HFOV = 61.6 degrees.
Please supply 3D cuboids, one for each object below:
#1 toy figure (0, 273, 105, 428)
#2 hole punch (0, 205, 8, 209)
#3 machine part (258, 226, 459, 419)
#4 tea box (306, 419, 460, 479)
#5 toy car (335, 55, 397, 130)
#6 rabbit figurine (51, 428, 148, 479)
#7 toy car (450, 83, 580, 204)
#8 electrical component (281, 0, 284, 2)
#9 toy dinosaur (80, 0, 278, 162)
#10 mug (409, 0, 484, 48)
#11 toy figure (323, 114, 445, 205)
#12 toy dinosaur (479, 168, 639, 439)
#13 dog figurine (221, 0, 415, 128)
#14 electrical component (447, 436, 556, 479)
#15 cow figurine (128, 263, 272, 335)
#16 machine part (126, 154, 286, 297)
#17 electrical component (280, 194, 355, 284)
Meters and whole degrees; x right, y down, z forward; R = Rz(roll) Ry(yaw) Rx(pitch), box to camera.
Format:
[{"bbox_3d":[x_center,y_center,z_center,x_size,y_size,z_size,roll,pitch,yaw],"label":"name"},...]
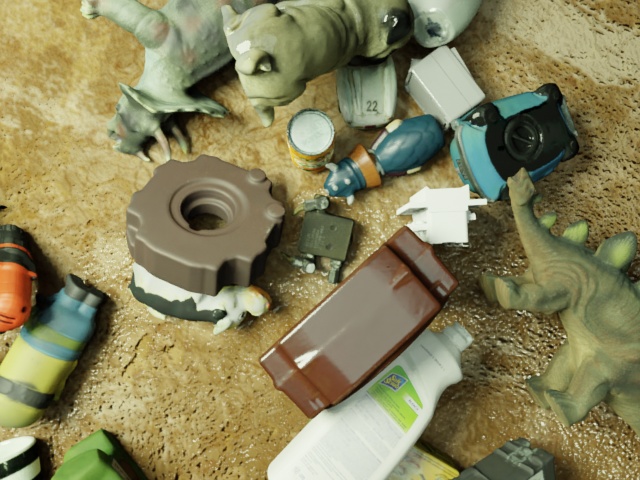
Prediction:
[{"bbox_3d":[-0.326,0.131,0.632,0.082,0.089,0.180,33,86,-4],"label":"toy figure"},{"bbox_3d":[-0.466,-0.017,0.636,0.142,0.115,0.092,-2,80,1],"label":"hole punch"},{"bbox_3d":[0.041,0.084,0.566,0.201,0.201,0.087,-44,85,-1],"label":"machine part"},{"bbox_3d":[0.060,0.255,0.621,0.170,0.068,0.098,32,87,3],"label":"tea box"},{"bbox_3d":[0.052,-0.236,0.659,0.074,0.056,0.201,-4,87,2],"label":"toy car"},{"bbox_3d":[-0.277,0.329,0.610,0.170,0.121,0.159,-39,108,-15],"label":"rabbit figurine"},{"bbox_3d":[0.209,-0.111,0.619,0.162,0.103,0.109,-30,101,-18],"label":"toy car"},{"bbox_3d":[-0.029,-0.251,0.654,0.048,0.075,0.119,7,82,3],"label":"electrical component"},{"bbox_3d":[-0.129,-0.274,0.645,0.192,0.131,0.405,40,84,-8],"label":"toy dinosaur"},{"bbox_3d":[0.134,-0.277,0.633,0.110,0.080,0.107,1,51,35],"label":"mug"},{"bbox_3d":[0.075,-0.096,0.650,0.154,0.057,0.064,-27,80,5],"label":"toy figure"},{"bbox_3d":[0.325,0.122,0.589,0.199,0.105,0.470,-28,102,4],"label":"toy dinosaur"},{"bbox_3d":[0.010,-0.206,0.545,0.191,0.172,0.121,-17,122,7],"label":"dog figurine"},{"bbox_3d":[0.204,0.301,0.588,0.115,0.058,0.134,-17,106,-23],"label":"electrical component"},{"bbox_3d":[-0.146,0.066,0.642,0.167,0.068,0.098,27,94,7],"label":"cow figurine"},{"bbox_3d":[-0.128,-0.023,0.612,0.179,0.056,0.179,6,51,-8],"label":"machine part"},{"bbox_3d":[0.000,-0.003,0.648,0.078,0.045,0.102,19,98,4],"label":"electrical component"}]
